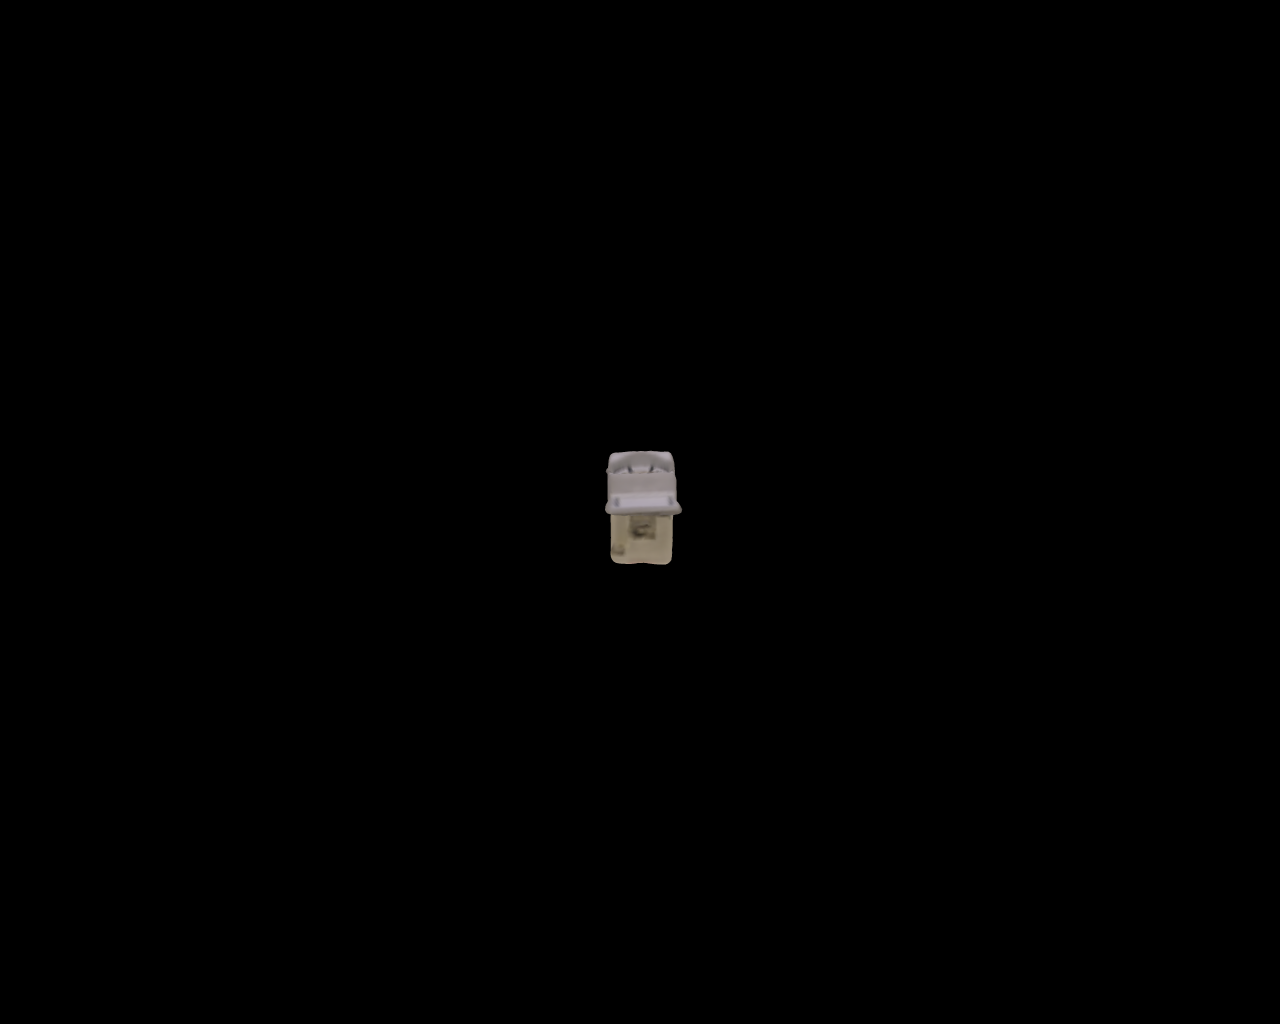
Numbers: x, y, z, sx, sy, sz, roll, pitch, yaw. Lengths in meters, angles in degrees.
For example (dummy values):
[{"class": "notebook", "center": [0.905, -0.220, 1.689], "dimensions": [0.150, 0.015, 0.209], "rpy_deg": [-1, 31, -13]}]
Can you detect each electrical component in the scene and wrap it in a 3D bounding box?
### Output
[{"class": "electrical component", "center": [0.001, -0.003, 0.650], "dimensions": [0.042, 0.063, 0.081], "rpy_deg": [0, 21, 0]}]
